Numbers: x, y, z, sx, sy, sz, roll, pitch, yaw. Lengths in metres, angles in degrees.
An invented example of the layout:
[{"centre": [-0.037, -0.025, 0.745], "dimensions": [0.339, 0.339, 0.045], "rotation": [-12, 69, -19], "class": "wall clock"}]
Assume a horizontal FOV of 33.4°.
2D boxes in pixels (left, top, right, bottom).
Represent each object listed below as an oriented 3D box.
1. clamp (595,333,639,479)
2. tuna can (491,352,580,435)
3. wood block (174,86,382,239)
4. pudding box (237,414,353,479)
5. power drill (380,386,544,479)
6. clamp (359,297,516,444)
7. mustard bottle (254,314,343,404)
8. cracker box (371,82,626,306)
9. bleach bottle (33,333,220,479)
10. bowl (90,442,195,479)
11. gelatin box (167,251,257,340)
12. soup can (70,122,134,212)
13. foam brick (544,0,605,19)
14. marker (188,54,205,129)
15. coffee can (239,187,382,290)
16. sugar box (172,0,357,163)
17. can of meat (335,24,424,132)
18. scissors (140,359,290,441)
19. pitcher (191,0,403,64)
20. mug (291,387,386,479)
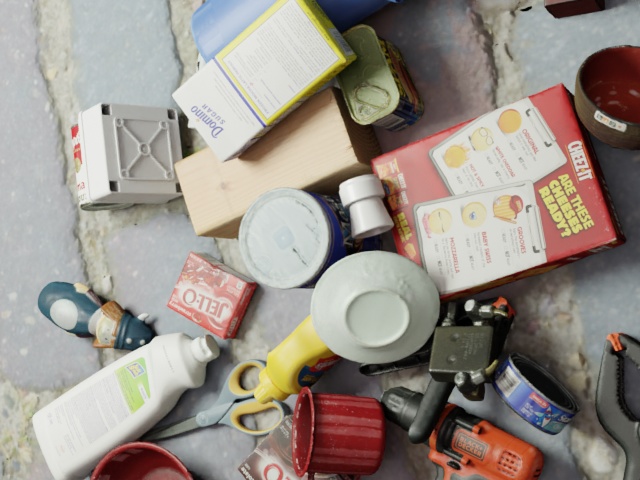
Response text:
[{"centre": [0.315, 0.191, 1.017], "dimensions": [0.165, 0.036, 0.210], "rotation": [-33, 72, 20], "class": "clamp"}, {"centre": [0.210, 0.150, 1.043], "dimensions": [0.086, 0.086, 0.034], "rotation": [43, 106, 21], "class": "tuna can"}, {"centre": [-0.044, -0.081, 1.175], "dimensions": [0.206, 0.090, 0.091], "rotation": [-23, 79, 23], "class": "wood block"}, {"centre": [-0.022, 0.262, 1.174], "dimensions": [0.090, 0.039, 0.113], "rotation": [-48, 70, 15], "class": "pudding box"}, {"centre": [0.119, 0.261, 1.096], "dimensions": [0.185, 0.057, 0.188], "rotation": [22, 98, 32], "class": "power drill"}, {"centre": [0.121, 0.116, 1.098], "dimensions": [0.171, 0.039, 0.120], "rotation": [-44, 52, -6], "class": "clamp"}, {"centre": [0.000, 0.111, 1.140], "dimensions": [0.192, 0.096, 0.058], "rotation": [-43, 73, 17], "class": "mustard bottle"}, {"centre": [0.177, -0.039, 1.077], "dimensions": [0.214, 0.072, 0.164], "rotation": [-21, 79, 23], "class": "cracker box"}, {"centre": [-0.221, 0.190, 1.262], "dimensions": [0.251, 0.068, 0.102], "rotation": [-32, 75, 19], "class": "bleach bottle"}, {"centre": [-0.193, 0.314, 1.245], "dimensions": [0.162, 0.055, 0.162], "rotation": [-1, 87, 26], "class": "bowl"}, {"centre": [-0.125, 0.064, 1.239], "dimensions": [0.089, 0.030, 0.073], "rotation": [28, 100, 24], "class": "gelatin box"}, {"centre": [-0.262, -0.090, 1.292], "dimensions": [0.069, 0.068, 0.102], "rotation": [-11, 83, 25], "class": "soup can"}, {"centre": [0.251, -0.268, 1.063], "dimensions": [0.051, 0.052, 0.078], "rotation": [-4, 85, 26], "class": "foam brick"}, {"centre": [-0.139, -0.192, 1.265], "dimensions": [0.020, 0.020, 0.121], "rotation": [9, 91, 26], "class": "marker"}, {"centre": [-0.007, 0.001, 1.125], "dimensions": [0.103, 0.140, 0.103], "rotation": [-1, 87, 26], "class": "coffee can"}, {"centre": [-0.058, -0.169, 1.101], "dimensions": [0.176, 0.048, 0.093], "rotation": [-37, 89, 23], "class": "sugar box"}, {"centre": [0.062, -0.168, 1.132], "dimensions": [0.058, 0.083, 0.102], "rotation": [-26, 76, 22], "class": "can of meat"}, {"centre": [-0.127, 0.188, 1.242], "dimensions": [0.202, 0.016, 0.096], "rotation": [-4, 84, 25], "class": "scissors"}, {"centre": [-0.023, -0.277, 1.161], "dimensions": [0.243, 0.149, 0.145], "rotation": [-31, 108, 24], "class": "pitcher"}, {"centre": [0.018, 0.215, 1.113], "dimensions": [0.081, 0.093, 0.117], "rotation": [6, 88, -13], "class": "mug"}]
